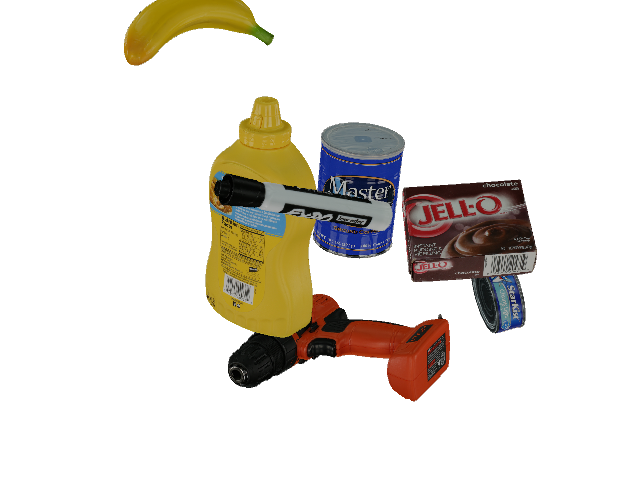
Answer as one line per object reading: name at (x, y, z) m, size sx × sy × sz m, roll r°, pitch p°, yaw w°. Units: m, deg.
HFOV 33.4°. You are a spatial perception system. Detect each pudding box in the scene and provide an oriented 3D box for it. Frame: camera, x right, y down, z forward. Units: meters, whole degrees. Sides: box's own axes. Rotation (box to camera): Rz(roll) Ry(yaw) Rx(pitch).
pudding box at (0.134, -0.010, 0.973) m, size 0.113 × 0.090 × 0.039 m, roll -3°, pitch -41°, yaw 0°

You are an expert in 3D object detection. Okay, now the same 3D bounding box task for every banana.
banana at (-0.124, -0.208, 1.019) m, size 0.070 × 0.037 × 0.197 m, roll 45°, pitch 38°, yaw 19°

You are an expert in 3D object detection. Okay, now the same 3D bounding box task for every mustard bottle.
mustard bottle at (-0.048, -0.022, 0.860) m, size 0.096 × 0.192 × 0.058 m, roll 23°, pitch 33°, yaw 33°

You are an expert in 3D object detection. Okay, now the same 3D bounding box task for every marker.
marker at (-0.009, -0.023, 0.648) m, size 0.120 × 0.020 × 0.020 m, roll 9°, pitch -5°, yaw -32°

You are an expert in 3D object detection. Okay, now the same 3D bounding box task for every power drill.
power drill at (0.022, 0.110, 1.068) m, size 0.188 × 0.057 × 0.184 m, roll 9°, pitch 23°, yaw 28°

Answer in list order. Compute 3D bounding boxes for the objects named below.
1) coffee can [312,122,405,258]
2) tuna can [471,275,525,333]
coffee can at (0.046, -0.063, 1.330) m, size 0.103 × 0.140 × 0.103 m, roll 4°, pitch 28°, yaw -2°
tuna can at (0.200, 0.061, 1.204) m, size 0.033 × 0.086 × 0.086 m, roll -14°, pitch 2°, yaw -6°
